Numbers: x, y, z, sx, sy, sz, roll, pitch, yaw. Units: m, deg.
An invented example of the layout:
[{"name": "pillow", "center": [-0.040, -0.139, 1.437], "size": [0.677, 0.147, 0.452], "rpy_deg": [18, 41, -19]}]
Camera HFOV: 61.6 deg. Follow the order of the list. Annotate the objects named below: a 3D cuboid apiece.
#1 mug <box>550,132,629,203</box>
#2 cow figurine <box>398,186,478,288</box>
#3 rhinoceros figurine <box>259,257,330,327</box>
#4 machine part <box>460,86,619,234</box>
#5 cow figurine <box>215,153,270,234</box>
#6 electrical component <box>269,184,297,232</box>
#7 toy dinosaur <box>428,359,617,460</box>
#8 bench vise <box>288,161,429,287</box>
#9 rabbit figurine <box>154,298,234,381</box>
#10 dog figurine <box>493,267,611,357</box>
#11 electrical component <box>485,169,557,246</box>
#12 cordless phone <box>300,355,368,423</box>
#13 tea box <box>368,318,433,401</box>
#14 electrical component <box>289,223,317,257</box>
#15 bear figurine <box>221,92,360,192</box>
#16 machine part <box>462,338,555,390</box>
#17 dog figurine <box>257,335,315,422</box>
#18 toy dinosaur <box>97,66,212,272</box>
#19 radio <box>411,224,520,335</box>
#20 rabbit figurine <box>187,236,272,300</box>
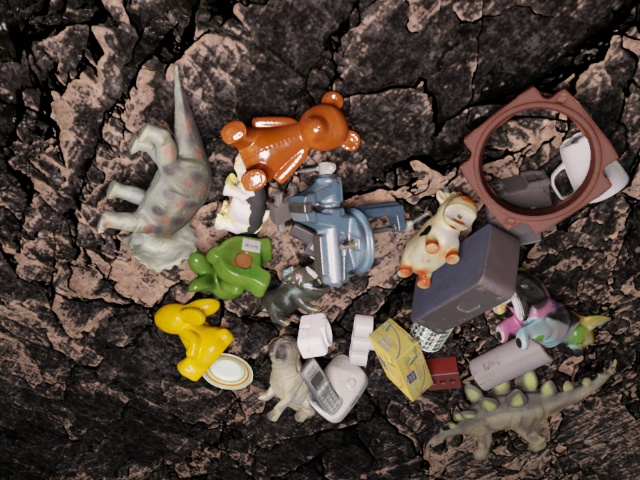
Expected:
[{"name": "mug", "center": [0.445, -0.122, 0.912], "size": [0.109, 0.081, 0.107], "rpy_deg": [-28, 104, 29]}, {"name": "cow figurine", "center": [0.224, -0.012, 0.996], "size": [0.085, 0.127, 0.194], "rpy_deg": [23, 138, -10]}, {"name": "rhinoceros figurine", "center": [-0.047, 0.101, 1.126], "size": [0.190, 0.073, 0.112], "rpy_deg": [-36, 104, 29]}, {"name": "machine part", "center": [0.344, -0.127, 0.860], "size": [0.201, 0.087, 0.201], "rpy_deg": [-38, 88, 24]}, {"name": "cow figurine", "center": [-0.132, -0.085, 0.997], "size": [0.098, 0.068, 0.167], "rpy_deg": [18, 125, -7]}, {"name": "electrical component", "center": [-0.064, -0.059, 1.019], "size": [0.063, 0.021, 0.093], "rpy_deg": [-28, 137, -28]}, {"name": "toy dinosaur", "center": [0.467, 0.397, 1.262], "size": [0.472, 0.105, 0.198], "rpy_deg": [-25, 116, 16]}, {"name": "bench vise", "center": [0.065, -0.036, 0.972], "size": [0.240, 0.129, 0.223], "rpy_deg": [-8, 86, -27]}, {"name": "rabbit figurine", "center": [-0.289, 0.203, 1.196], "size": [0.173, 0.122, 0.162], "rpy_deg": [40, 119, 1]}, {"name": "dog figurine", "center": [0.465, 0.144, 1.078], "size": [0.219, 0.108, 0.191], "rpy_deg": [-4, 87, -16]}, {"name": "electrical component", "center": [0.363, -0.052, 0.978], "size": [0.115, 0.058, 0.134], "rpy_deg": [-13, 122, 17]}, {"name": "cordless phone", "center": [0.021, 0.306, 1.213], "size": [0.089, 0.146, 0.184], "rpy_deg": [14, 141, 43]}, {"name": "tea box", "center": [0.178, 0.262, 1.172], "size": [0.068, 0.098, 0.169], "rpy_deg": [-38, 130, -13]}, {"name": "electrical component", "center": [-0.002, -0.003, 1.055], "size": [0.119, 0.048, 0.074], "rpy_deg": [24, 123, -11]}, {"name": "bear figurine", "center": [-0.041, -0.164, 0.881], "size": [0.196, 0.132, 0.120], "rpy_deg": [-18, 96, 12]}, {"name": "machine part", "center": [0.420, 0.264, 1.185], "size": [0.243, 0.079, 0.079], "rpy_deg": [-35, 115, 27]}, {"name": "dog figurine", "center": [-0.049, 0.316, 1.268], "size": [0.172, 0.121, 0.190], "rpy_deg": [3, 113, -40]}, {"name": "toy dinosaur", "center": [-0.273, -0.095, 0.984], "size": [0.192, 0.131, 0.404], "rpy_deg": [22, 119, -31]}, {"name": "radio", "center": [0.264, 0.080, 1.000], "size": [0.073, 0.131, 0.229], "rpy_deg": [27, 143, -12]}, {"name": "rabbit figurine", "center": [-0.186, 0.077, 1.083], "size": [0.159, 0.121, 0.170], "rpy_deg": [4, 149, -22]}]
